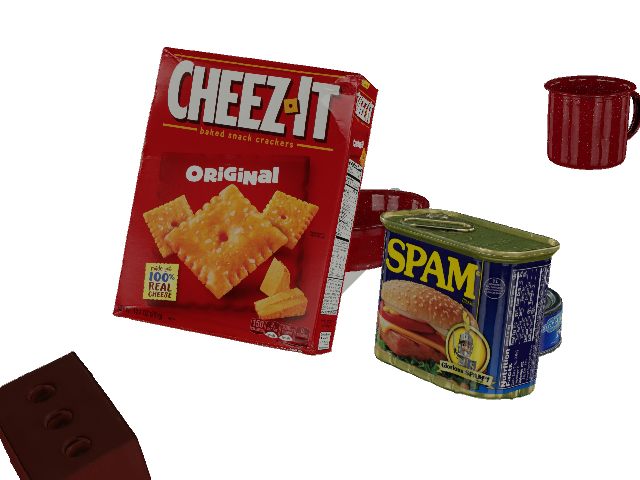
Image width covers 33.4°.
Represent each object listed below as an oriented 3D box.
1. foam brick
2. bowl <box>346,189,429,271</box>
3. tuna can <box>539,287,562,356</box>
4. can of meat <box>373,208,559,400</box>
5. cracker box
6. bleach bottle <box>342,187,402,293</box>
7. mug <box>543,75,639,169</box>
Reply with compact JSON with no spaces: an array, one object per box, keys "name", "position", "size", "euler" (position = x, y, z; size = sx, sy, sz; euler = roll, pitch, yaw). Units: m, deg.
[{"name":"foam brick","position":[-0.125,0.105,0.533],"size":[0.052,0.051,0.078],"euler":[-26,42,-24]},{"name":"bowl","position":[0.031,-0.007,1.076],"size":[0.162,0.055,0.162],"euler":[-5,15,1]},{"name":"tuna can","position":[0.140,0.058,0.809],"size":[0.086,0.034,0.086],"euler":[-1,18,0]},{"name":"can of meat","position":[0.077,0.033,0.591],"size":[0.057,0.084,0.102],"euler":[-7,17,-39]},{"name":"cracker box","position":[-0.057,-0.031,0.825],"size":[0.164,0.214,0.072],"euler":[10,-1,14]},{"name":"bleach bottle","position":[0.028,-0.002,1.329],"size":[0.103,0.068,0.250],"euler":[16,36,28]},{"name":"mug","position":[0.291,-0.125,1.123],"size":[0.117,0.081,0.093],"euler":[-12,23,-25]}]
